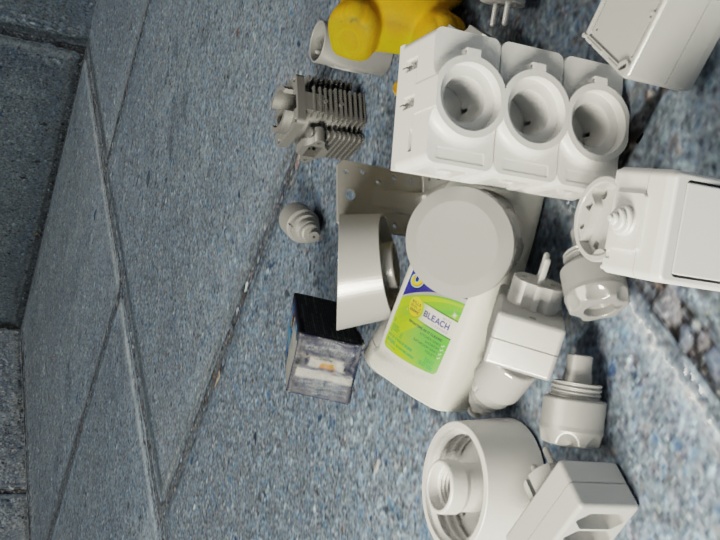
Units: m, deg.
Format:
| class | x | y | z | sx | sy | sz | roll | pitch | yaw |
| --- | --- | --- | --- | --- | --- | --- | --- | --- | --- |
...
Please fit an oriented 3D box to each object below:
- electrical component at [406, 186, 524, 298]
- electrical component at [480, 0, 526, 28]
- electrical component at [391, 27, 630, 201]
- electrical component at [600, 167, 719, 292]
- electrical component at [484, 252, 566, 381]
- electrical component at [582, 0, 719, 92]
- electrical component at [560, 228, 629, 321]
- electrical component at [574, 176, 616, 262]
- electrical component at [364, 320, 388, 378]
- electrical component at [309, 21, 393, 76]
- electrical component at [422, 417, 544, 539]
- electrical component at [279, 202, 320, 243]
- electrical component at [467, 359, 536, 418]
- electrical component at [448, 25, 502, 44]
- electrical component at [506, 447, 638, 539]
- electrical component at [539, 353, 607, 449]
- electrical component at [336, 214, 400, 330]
| class | x | y | z | sx | sy | sz | roll | pitch | yaw |
| --- | --- | --- | --- | --- | --- | --- | --- | --- | --- |
| electrical component | 0.078 | -0.022 | 0.782 | 0.080 | 0.051 | 0.080 | 3 | 98 | 22 |
| electrical component | 0.117 | -0.232 | 0.865 | 0.138 | 0.052 | 0.073 | -160 | 79 | -65 |
| electrical component | 0.105 | -0.104 | 0.740 | 0.062 | 0.150 | 0.089 | 172 | 104 | -66 |
| electrical component | 0.185 | -0.022 | 0.607 | 0.061 | 0.096 | 0.061 | -163 | 82 | -65 |
| electrical component | 0.121 | 0.025 | 0.754 | 0.083 | 0.047 | 0.075 | -56 | -18 | -75 |
| electrical component | 0.195 | -0.168 | 0.668 | 0.061 | 0.061 | 0.096 | -115 | 39 | -50 |
| electrical component | 0.157 | 0.000 | 0.728 | 0.043 | 0.043 | 0.062 | 133 | 138 | -52 |
| electrical component | 0.174 | -0.030 | 0.693 | 0.055 | 0.047 | 0.055 | -173 | 90 | -65 |
| electrical component | 0.037 | 0.065 | 0.957 | 0.047 | 0.055 | 0.055 | -65 | 30 | 27 |
| electrical component | -0.015 | -0.233 | 1.125 | 0.079 | 0.077 | 0.044 | -141 | 61 | -62 |
| electrical component | 0.086 | 0.165 | 0.815 | 0.108 | 0.060 | 0.108 | -173 | 90 | -66 |
| electrical component | -0.065 | -0.050 | 1.226 | 0.078 | 0.040 | 0.040 | -137 | 57 | -61 |
| electrical component | 0.105 | 0.086 | 0.820 | 0.078 | 0.040 | 0.040 | 121 | 146 | -41 |
| electrical component | 0.098 | -0.161 | 0.875 | 0.055 | 0.050 | 0.089 | -59 | 33 | 16 |
| electrical component | 0.135 | 0.155 | 0.727 | 0.075 | 0.047 | 0.083 | -111 | 36 | -46 |
| electrical component | 0.146 | 0.088 | 0.728 | 0.043 | 0.043 | 0.062 | -178 | 96 | -65 |
| electrical component | 0.000 | 0.000 | 0.922 | 0.099 | 0.064 | 0.099 | -7 | -90 | -79 |
